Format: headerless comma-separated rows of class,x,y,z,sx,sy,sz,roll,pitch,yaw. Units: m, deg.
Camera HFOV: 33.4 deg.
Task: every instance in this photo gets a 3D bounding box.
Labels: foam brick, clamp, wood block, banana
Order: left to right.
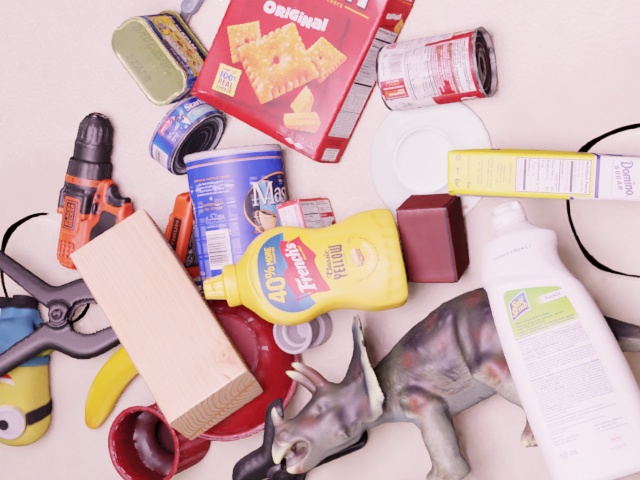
clamp,-0.304,0.080,1.227,0.210,0.036,0.164,-6,76,-1
banana,-0.211,0.151,1.226,0.198,0.037,0.069,-31,80,24
wood block,-0.153,0.084,1.070,0.091,0.090,0.206,-34,68,-5
clamp,-0.030,0.236,1.131,0.120,0.039,0.172,20,128,-18
foam brick,0.111,-0.002,1.042,0.051,0.053,0.078,-3,107,24

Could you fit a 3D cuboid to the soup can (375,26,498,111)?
soup can,0.112,-0.164,1.032,0.102,0.068,0.068,-6,91,26

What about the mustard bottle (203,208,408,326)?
mustard bottle,-0.016,0.032,1.026,0.191,0.058,0.096,-10,77,0

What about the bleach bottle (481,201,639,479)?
bleach bottle,0.207,0.083,0.912,0.103,0.068,0.251,-20,72,11

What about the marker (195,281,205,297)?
marker,-0.158,0.059,1.204,0.121,0.020,0.020,-9,90,26

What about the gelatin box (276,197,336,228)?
gelatin box,-0.007,0.001,1.098,0.030,0.073,0.089,-18,86,26

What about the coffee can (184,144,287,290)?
coffee can,-0.083,-0.024,1.116,0.103,0.102,0.140,-7,91,26

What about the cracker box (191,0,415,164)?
cracker box,-0.016,-0.208,1.088,0.164,0.072,0.214,31,105,20

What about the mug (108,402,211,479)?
mug,-0.172,0.211,1.187,0.093,0.081,0.117,17,101,24

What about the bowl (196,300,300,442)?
bowl,-0.104,0.127,1.125,0.162,0.055,0.162,-3,68,7

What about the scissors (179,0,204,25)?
scissors,-0.149,-0.278,1.178,0.202,0.016,0.096,-42,74,22

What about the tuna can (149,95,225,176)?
tuna can,-0.142,-0.111,1.147,0.034,0.086,0.086,40,109,16

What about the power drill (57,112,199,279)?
power drill,-0.210,-0.039,1.203,0.188,0.057,0.184,16,103,26

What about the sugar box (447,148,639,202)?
sugar box,0.211,-0.060,0.972,0.176,0.093,0.048,1,96,20

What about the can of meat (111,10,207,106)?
can of meat,-0.166,-0.194,1.143,0.058,0.083,0.102,-37,90,22
